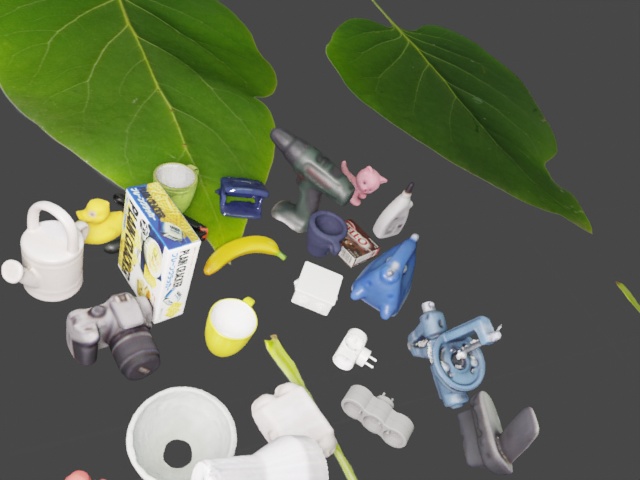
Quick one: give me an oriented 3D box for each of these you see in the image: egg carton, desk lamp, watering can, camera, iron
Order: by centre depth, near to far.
[{"bbox_3d":[-0.112,0.362,0.803,0.204,0.213,0.117,1,48,-24],"label":"desk lamp"},{"bbox_3d":[-0.339,0.167,0.972,0.143,0.100,0.136,-15,56,-35],"label":"camera"},{"bbox_3d":[-0.046,0.321,0.980,0.107,0.069,0.150,-21,59,-38],"label":"egg carton"},{"bbox_3d":[-0.465,0.017,0.991,0.101,0.194,0.173,15,44,-10],"label":"watering can"},{"bbox_3d":[0.173,0.054,1.289,0.118,0.141,0.259,32,43,8],"label":"iron"}]

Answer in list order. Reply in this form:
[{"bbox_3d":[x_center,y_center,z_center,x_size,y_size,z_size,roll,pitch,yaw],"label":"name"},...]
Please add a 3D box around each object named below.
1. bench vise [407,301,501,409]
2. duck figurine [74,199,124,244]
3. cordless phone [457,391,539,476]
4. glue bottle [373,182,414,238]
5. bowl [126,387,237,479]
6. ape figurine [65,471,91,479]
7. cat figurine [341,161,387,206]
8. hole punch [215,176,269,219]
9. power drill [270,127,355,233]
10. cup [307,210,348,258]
[{"bbox_3d":[0.257,0.199,1.128,0.122,0.219,0.207,-20,59,-37],"label":"bench vise"},{"bbox_3d":[-0.439,-0.046,1.145,0.105,0.086,0.077,-16,57,-36],"label":"duck figurine"},{"bbox_3d":[0.342,0.336,1.059,0.094,0.185,0.147,8,45,-17],"label":"cordless phone"},{"bbox_3d":[0.192,-0.076,1.402,0.078,0.173,0.037,-12,54,-33],"label":"glue bottle"},{"bbox_3d":[-0.218,0.321,0.896,0.168,0.074,0.167,13,44,-13],"label":"bowl"},{"bbox_3d":[-0.337,0.353,0.797,0.078,0.092,0.076,19,43,-7],"label":"ape figurine"},{"bbox_3d":[0.102,-0.157,1.480,0.127,0.117,0.067,33,43,8],"label":"cat figurine"},{"bbox_3d":[-0.180,-0.113,1.326,0.109,0.091,0.101,4,47,-21],"label":"hole punch"},{"bbox_3d":[-0.040,-0.126,1.317,0.229,0.208,0.076,31,43,6],"label":"power drill"},{"bbox_3d":[0.012,0.005,1.297,0.092,0.095,0.117,-3,49,-27],"label":"cup"}]
